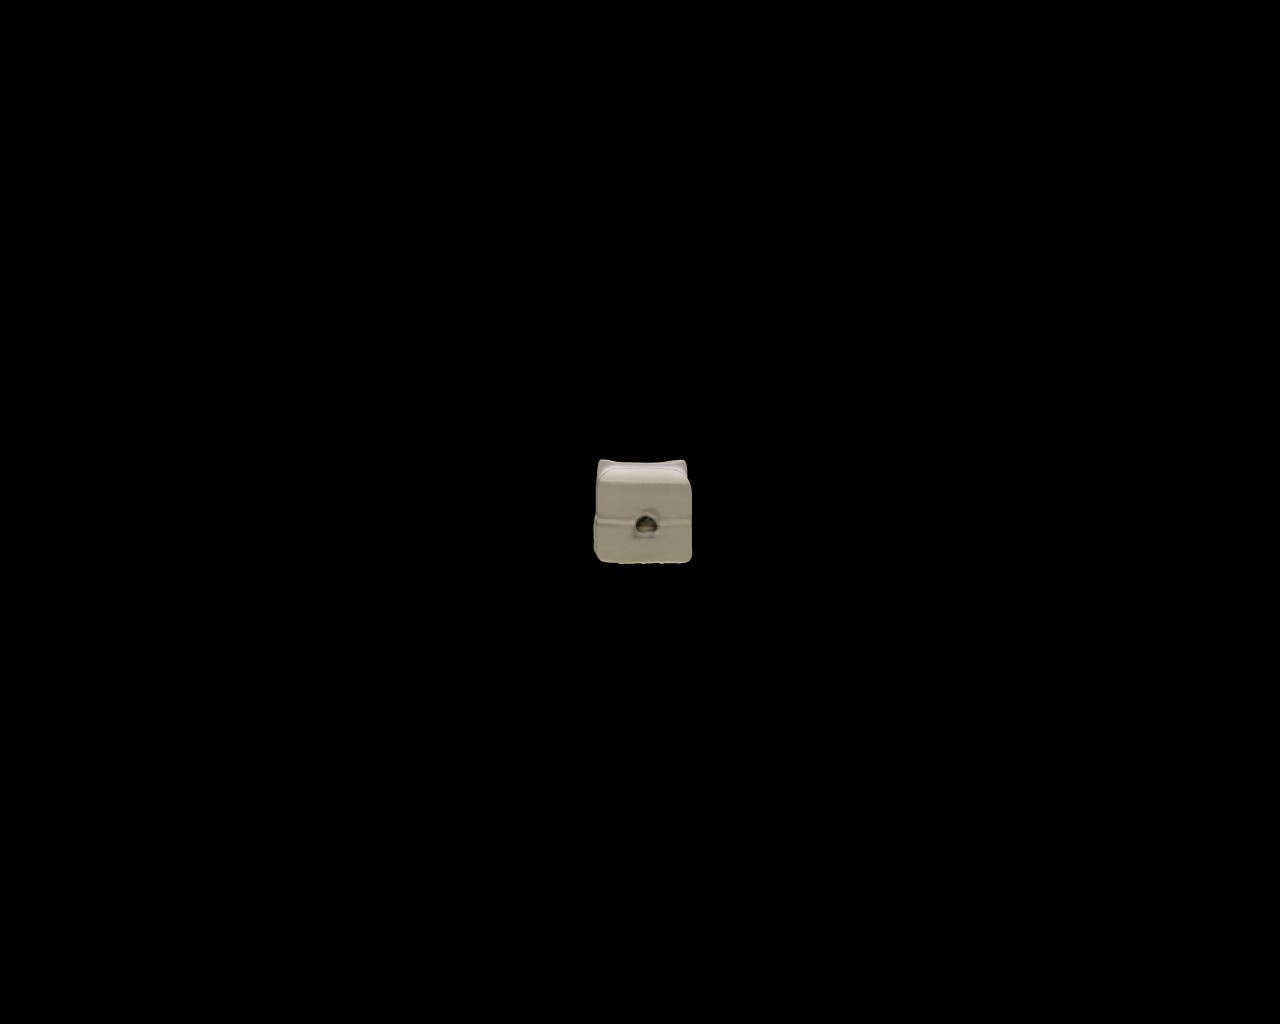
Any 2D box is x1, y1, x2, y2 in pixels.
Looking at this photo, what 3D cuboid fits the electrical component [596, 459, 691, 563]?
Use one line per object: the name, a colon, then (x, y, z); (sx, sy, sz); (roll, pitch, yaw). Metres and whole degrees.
electrical component: (0.001, -0.003, 0.650); (0.054, 0.059, 0.095); (0, 2, -4)
